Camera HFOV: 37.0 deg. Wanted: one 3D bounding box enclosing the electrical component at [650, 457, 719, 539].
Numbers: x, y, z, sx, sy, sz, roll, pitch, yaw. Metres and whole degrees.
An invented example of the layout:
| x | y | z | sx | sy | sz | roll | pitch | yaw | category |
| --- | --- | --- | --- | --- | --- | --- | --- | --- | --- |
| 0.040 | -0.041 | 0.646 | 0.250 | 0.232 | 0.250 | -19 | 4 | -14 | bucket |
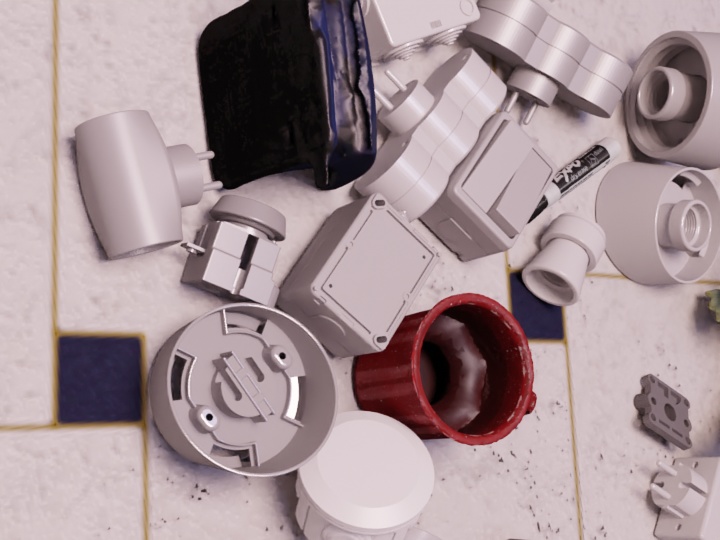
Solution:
| x | y | z | sx | sy | sz | roll | pitch | yaw | category |
| --- | --- | --- | --- | --- | --- | --- | --- | --- | --- |
| 0.246 | 0.170 | 0.808 | 0.077 | 0.047 | 0.065 | 34 | 65 | -22 | electrical component |

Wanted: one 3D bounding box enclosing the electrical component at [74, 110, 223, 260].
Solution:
| x | y | z | sx | sy | sz | roll | pitch | yaw | category |
| --- | --- | --- | --- | --- | --- | --- | --- | --- | --- |
| -0.117 | -0.052 | 0.624 | 0.079 | 0.043 | 0.077 | -15 | 89 | -33 | electrical component |

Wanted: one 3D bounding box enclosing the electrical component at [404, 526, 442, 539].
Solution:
| x | y | z | sx | sy | sz | roll | pitch | yaw | category |
| --- | --- | --- | --- | --- | --- | --- | --- | --- | --- |
| 0.007 | 0.190 | 0.656 | 0.079 | 0.043 | 0.077 | 32 | 65 | -23 | electrical component |

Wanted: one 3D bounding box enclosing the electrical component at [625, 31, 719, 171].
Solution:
| x | y | z | sx | sy | sz | roll | pitch | yaw | category |
| --- | --- | --- | --- | --- | --- | --- | --- | --- | --- |
| 0.252 | -0.134 | 0.837 | 0.060 | 0.108 | 0.108 | 4 | 79 | -25 | electrical component |

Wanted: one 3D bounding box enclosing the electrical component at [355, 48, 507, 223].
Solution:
| x | y | z | sx | sy | sz | roll | pitch | yaw | category |
| --- | --- | --- | --- | --- | --- | --- | --- | --- | --- |
| 0.038 | -0.103 | 0.726 | 0.074 | 0.052 | 0.138 | 44 | 61 | -18 | electrical component |

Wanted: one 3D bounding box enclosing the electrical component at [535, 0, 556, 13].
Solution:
| x | y | z | sx | sy | sz | roll | pitch | yaw | category |
| --- | --- | --- | --- | --- | --- | --- | --- | --- | --- |
| 0.122 | -0.213 | 0.808 | 0.046 | 0.040 | 0.040 | 32 | 65 | -29 | electrical component |

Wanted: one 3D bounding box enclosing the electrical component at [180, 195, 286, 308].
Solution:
| x | y | z | sx | sy | sz | roll | pitch | yaw | category |
| --- | --- | --- | --- | --- | --- | --- | --- | --- | --- |
| -0.073 | -0.012 | 0.644 | 0.066 | 0.048 | 0.055 | 24 | 76 | -26 | electrical component |

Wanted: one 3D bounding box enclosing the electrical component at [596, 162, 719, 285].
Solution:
| x | y | z | sx | sy | sz | roll | pitch | yaw | category |
| --- | --- | --- | --- | --- | --- | --- | --- | --- | --- |
| 0.238 | -0.037 | 0.847 | 0.099 | 0.064 | 0.099 | -3 | 95 | -38 | electrical component |

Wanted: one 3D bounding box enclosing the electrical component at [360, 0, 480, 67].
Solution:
| x | y | z | sx | sy | sz | roll | pitch | yaw | category |
| --- | --- | --- | --- | --- | --- | --- | --- | --- | --- |
| 0.026 | -0.194 | 0.738 | 0.100 | 0.048 | 0.099 | -25 | 95 | -32 | electrical component |

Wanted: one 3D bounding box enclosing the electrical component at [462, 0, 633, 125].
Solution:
| x | y | z | sx | sy | sz | roll | pitch | yaw | category |
| --- | --- | --- | --- | --- | --- | --- | --- | --- | --- |
| 0.132 | -0.144 | 0.795 | 0.138 | 0.052 | 0.073 | 26 | 93 | -26 | electrical component |

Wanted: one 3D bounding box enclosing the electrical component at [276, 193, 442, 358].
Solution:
| x | y | z | sx | sy | sz | roll | pitch | yaw | category |
| --- | --- | --- | --- | --- | --- | --- | --- | --- | --- |
| 0.000 | 0.000 | 0.677 | 0.062 | 0.061 | 0.096 | 43 | 62 | -18 | electrical component |

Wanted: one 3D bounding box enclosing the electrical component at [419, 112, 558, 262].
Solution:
| x | y | z | sx | sy | sz | roll | pitch | yaw | category |
| --- | --- | --- | --- | --- | --- | --- | --- | --- | --- |
| 0.092 | -0.063 | 0.747 | 0.062 | 0.061 | 0.096 | 43 | 62 | -18 | electrical component |

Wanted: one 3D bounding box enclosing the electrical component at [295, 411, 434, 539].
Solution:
| x | y | z | sx | sy | sz | roll | pitch | yaw | category |
| --- | --- | --- | --- | --- | --- | --- | --- | --- | --- |
| 0.001 | 0.128 | 0.640 | 0.080 | 0.051 | 0.080 | 7 | 46 | -7 | electrical component |

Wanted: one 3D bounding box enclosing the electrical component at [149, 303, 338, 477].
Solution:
| x | y | z | sx | sy | sz | roll | pitch | yaw | category |
| --- | --- | --- | --- | --- | --- | --- | --- | --- | --- |
| -0.069 | 0.069 | 0.619 | 0.099 | 0.064 | 0.099 | 7 | 77 | -31 | electrical component |

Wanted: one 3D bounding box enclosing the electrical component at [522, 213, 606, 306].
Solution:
| x | y | z | sx | sy | sz | roll | pitch | yaw | category |
| --- | --- | --- | --- | --- | --- | --- | --- | --- | --- |
| 0.149 | -0.008 | 0.782 | 0.045 | 0.045 | 0.055 | 43 | 61 | -18 | electrical component |
